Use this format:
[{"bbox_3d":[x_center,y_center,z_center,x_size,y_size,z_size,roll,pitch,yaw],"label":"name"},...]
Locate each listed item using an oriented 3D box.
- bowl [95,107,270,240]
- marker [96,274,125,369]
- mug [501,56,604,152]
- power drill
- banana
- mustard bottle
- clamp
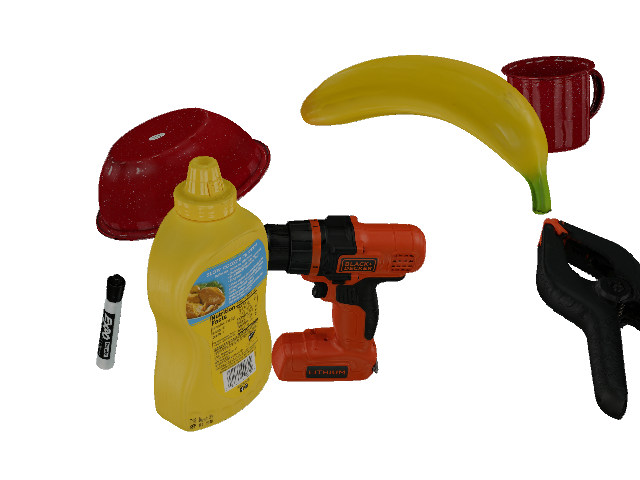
[{"bbox_3d":[-0.127,-0.066,0.903,0.162,0.055,0.162,-18,28,10],"label":"bowl"},{"bbox_3d":[-0.216,0.084,1.100,0.020,0.121,0.020,10,35,-8],"label":"marker"},{"bbox_3d":[0.245,-0.142,1.102,0.117,0.081,0.093,-18,24,-26],"label":"mug"},{"bbox_3d":[-0.002,0.057,1.023,0.184,0.188,0.057,2,44,-8],"label":"power drill"},{"bbox_3d":[0.065,-0.080,0.656,0.198,0.069,0.037,27,5,39],"label":"banana"},{"bbox_3d":[-0.075,0.032,0.729,0.058,0.192,0.096,24,38,33],"label":"mustard bottle"},{"bbox_3d":[0.214,0.046,0.741,0.120,0.039,0.171,-3,45,-19],"label":"clamp"}]
